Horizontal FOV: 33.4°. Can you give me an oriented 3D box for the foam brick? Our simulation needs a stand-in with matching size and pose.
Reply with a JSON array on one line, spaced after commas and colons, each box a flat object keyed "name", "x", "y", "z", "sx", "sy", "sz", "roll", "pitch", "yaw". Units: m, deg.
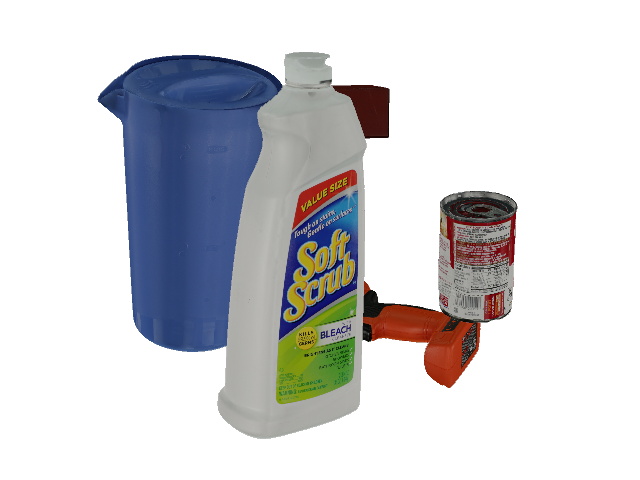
[{"name": "foam brick", "x": 0.026, "y": -0.131, "z": 1.086, "sx": 0.078, "sy": 0.051, "sz": 0.053, "roll": -3, "pitch": 13, "yaw": -19}]

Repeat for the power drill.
[{"name": "power drill", "x": 0.060, "y": 0.098, "z": 1.111, "sx": 0.188, "sy": 0.057, "sz": 0.184, "roll": 11, "pitch": 28, "yaw": 25}]

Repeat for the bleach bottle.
[{"name": "bleach bottle", "x": -0.018, "y": 0.001, "z": 0.720, "sx": 0.102, "sy": 0.251, "sz": 0.068, "roll": -10, "pitch": 21, "yaw": -33}]

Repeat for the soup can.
[{"name": "soup can", "x": 0.140, "y": 0.015, "z": 0.958, "sx": 0.068, "sy": 0.102, "sz": 0.068, "roll": -2, "pitch": 23, "yaw": 1}]

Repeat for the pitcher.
[{"name": "pitcher", "x": -0.096, "y": -0.029, "z": 0.924, "sx": 0.149, "sy": 0.243, "sz": 0.144, "roll": 24, "pitch": 33, "yaw": 31}]
